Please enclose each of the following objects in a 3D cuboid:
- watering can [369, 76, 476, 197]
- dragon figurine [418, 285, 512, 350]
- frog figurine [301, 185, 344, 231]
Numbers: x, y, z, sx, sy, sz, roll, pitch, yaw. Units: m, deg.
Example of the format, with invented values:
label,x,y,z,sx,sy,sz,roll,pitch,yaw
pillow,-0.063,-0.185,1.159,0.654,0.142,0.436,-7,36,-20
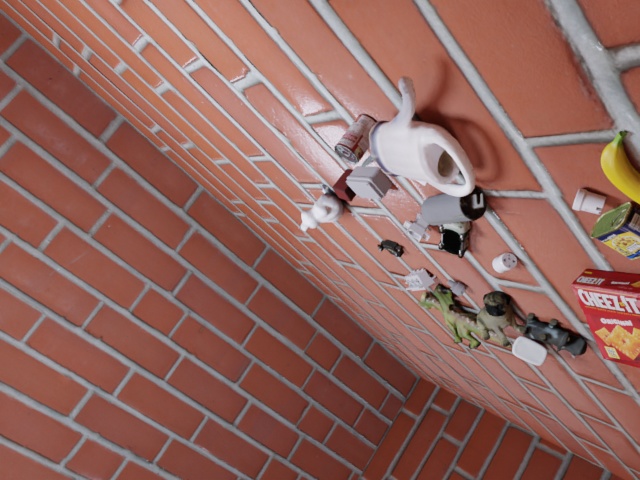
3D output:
label,x,y,z,sx,sy,sz,roll,pitch,yaw
watering can,0.189,-0.206,1.052,0.226,0.105,0.342,20,-20,50
dragon figurine,0.499,0.266,1.877,0.123,0.241,0.409,-46,16,-17
frog figurine,0.005,-0.089,1.767,0.123,0.161,0.135,34,-15,4
